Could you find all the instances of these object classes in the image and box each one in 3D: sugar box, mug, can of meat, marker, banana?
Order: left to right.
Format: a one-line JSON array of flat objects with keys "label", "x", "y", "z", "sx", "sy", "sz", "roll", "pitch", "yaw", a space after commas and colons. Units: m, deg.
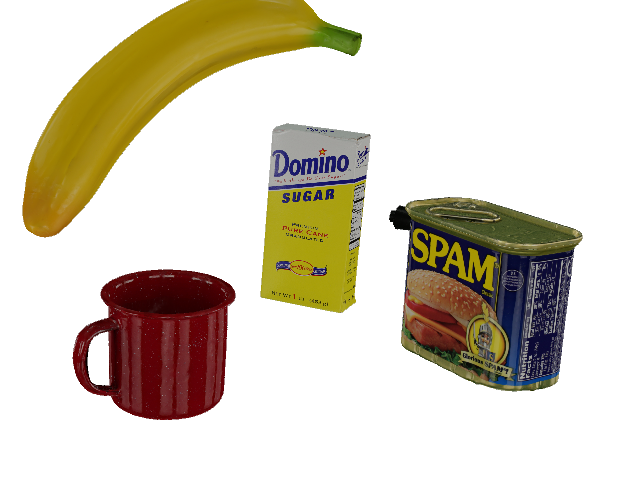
[{"label": "mug", "x": -0.117, "y": 0.075, "z": 0.744, "sx": 0.117, "sy": 0.081, "sz": 0.093, "roll": -11, "pitch": 23, "yaw": -38}, {"label": "banana", "x": -0.073, "y": -0.077, "z": 0.521, "sx": 0.197, "sy": 0.070, "sz": 0.037, "roll": -35, "pitch": -30, "yaw": -21}, {"label": "sugar box", "x": -0.006, "y": -0.023, "z": 1.064, "sx": 0.093, "sy": 0.176, "sz": 0.048, "roll": 9, "pitch": 16, "yaw": 20}, {"label": "marker", "x": 0.110, "y": -0.008, "z": 0.817, "sx": 0.121, "sy": 0.020, "sz": 0.020, "roll": 12, "pitch": 5, "yaw": 24}, {"label": "can of meat", "x": 0.090, "y": 0.028, "z": 0.591, "sx": 0.057, "sy": 0.084, "sz": 0.102, "roll": -7, "pitch": 18, "yaw": -34}]
